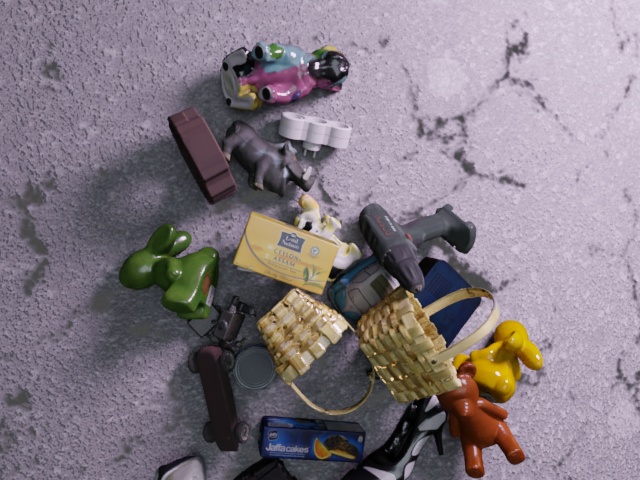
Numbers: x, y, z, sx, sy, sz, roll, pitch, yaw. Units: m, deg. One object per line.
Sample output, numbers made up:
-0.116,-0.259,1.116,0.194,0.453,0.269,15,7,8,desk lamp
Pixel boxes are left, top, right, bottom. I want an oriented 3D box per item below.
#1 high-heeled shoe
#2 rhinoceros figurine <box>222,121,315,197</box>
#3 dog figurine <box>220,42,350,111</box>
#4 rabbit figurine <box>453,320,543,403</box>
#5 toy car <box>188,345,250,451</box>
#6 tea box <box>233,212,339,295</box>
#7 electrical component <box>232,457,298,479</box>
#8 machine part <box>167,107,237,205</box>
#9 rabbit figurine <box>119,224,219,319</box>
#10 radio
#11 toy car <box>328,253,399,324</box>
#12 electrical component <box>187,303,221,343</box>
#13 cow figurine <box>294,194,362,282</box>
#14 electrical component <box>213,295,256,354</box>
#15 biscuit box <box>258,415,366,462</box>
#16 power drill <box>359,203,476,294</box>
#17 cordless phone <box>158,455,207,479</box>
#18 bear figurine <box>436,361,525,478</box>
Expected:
0.146,0.388,1.062,0.249,0.086,0.145,-14,91,-16,high-heeled shoe
-0.099,-0.146,1.014,0.190,0.073,0.112,35,82,-9,rhinoceros figurine
-0.053,-0.311,1.010,0.219,0.192,0.108,-21,106,-42,dog figurine
0.364,0.228,1.080,0.122,0.162,0.173,38,66,3,rabbit figurine
-0.185,0.292,1.000,0.089,0.053,0.202,-11,94,23,toy car
-0.061,0.023,0.968,0.170,0.068,0.098,18,96,-6,tea box
-0.107,0.489,1.025,0.134,0.058,0.115,-37,95,-9,electrical component
-0.207,-0.147,0.947,0.056,0.179,0.179,-29,96,-12,machine part
-0.276,0.052,0.960,0.170,0.121,0.159,11,80,10,rabbit figurine
0.206,0.159,1.076,0.131,0.073,0.229,39,85,-10,radio
0.104,0.093,1.040,0.162,0.103,0.109,-37,98,-7,toy car
-0.215,0.149,1.019,0.063,0.021,0.094,-41,97,-8,electrical component
-0.003,-0.004,1.038,0.098,0.068,0.167,-41,97,-2,cow figurine
-0.159,0.160,1.010,0.045,0.078,0.102,21,80,13,electrical component
-0.017,0.385,1.040,0.203,0.059,0.062,7,89,-11,biscuit box
0.192,0.006,1.018,0.207,0.232,0.085,-16,132,-22,power drill
-0.248,0.476,0.934,0.089,0.184,0.146,-4,92,-6,cordless phone
0.285,0.331,1.006,0.120,0.132,0.195,-26,123,14,bear figurine
